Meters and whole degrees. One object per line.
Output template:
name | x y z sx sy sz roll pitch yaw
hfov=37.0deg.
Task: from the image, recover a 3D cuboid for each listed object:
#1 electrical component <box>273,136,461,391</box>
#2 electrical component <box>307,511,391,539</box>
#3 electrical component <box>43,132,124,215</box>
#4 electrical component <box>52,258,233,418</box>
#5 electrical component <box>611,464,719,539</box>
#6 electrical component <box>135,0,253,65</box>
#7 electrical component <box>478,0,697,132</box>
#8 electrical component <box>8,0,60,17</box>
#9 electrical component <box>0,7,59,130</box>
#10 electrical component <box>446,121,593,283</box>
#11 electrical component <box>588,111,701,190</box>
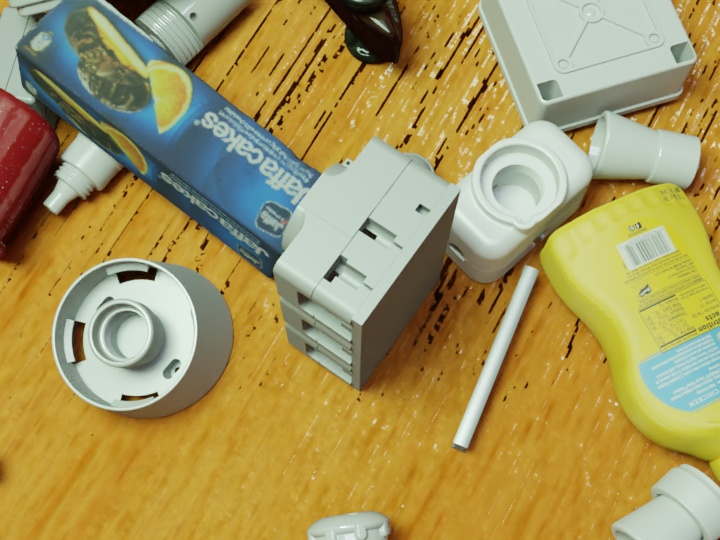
electrical component | 0.000 0.000 0.604 0.062 0.150 0.089 34 74 10
electrical component | -0.003 0.168 0.603 0.048 0.048 0.062 -8 78 -2
electrical component | -0.179 -0.062 0.689 0.035 0.035 0.061 35 77 12
electrical component | -0.132 0.040 0.650 0.099 0.064 0.099 -2 81 10
electrical component | 0.178 0.143 0.608 0.055 0.045 0.045 -39 75 -13
electrical component | -0.114 -0.171 0.721 0.043 0.043 0.081 39 76 13
electrical component | 0.147 -0.154 0.706 0.109 0.056 0.108 -17 71 -5
electrical component | -0.177 -0.213 0.701 0.109 0.108 0.056 -15 116 -5
electrical component | -0.199 -0.127 0.705 0.077 0.047 0.065 10 71 4
electrical component | 0.095 -0.044 0.667 0.095 0.059 0.053 -40 75 -12
electrical component | 0.183 -0.074 0.687 0.065 0.044 0.044 11 71 -1
